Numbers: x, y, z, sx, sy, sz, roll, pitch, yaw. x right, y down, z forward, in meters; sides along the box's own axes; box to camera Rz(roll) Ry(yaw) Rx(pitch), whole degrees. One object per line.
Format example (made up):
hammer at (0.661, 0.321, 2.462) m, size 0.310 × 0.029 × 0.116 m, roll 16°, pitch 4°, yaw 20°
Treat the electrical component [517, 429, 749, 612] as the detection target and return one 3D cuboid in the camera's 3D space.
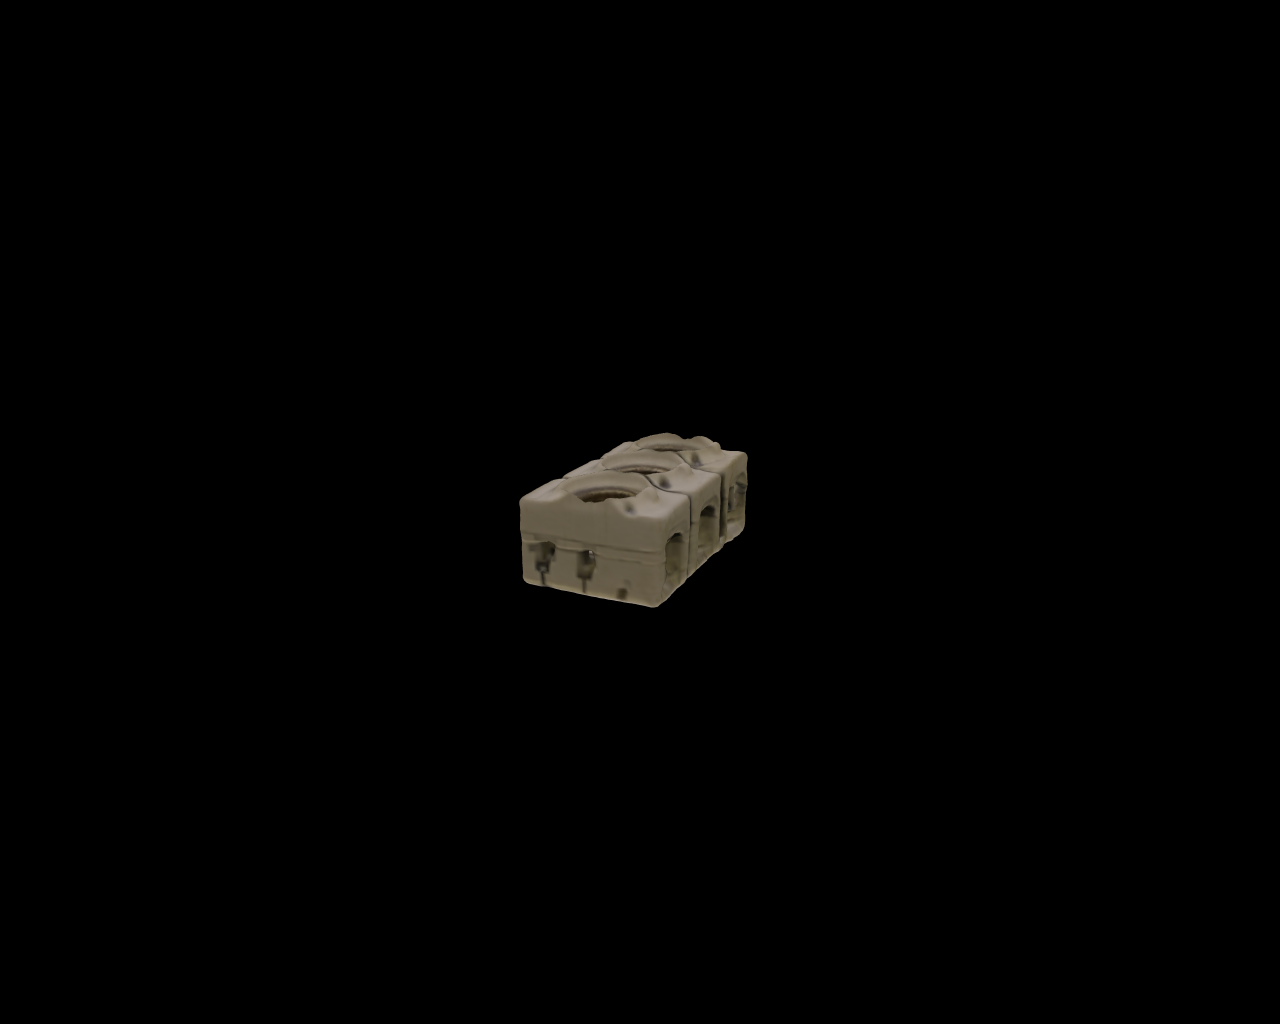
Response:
electrical component at (0.001, -0.003, 0.650) m, size 0.089 × 0.061 × 0.150 m, roll 8°, pitch 20°, yaw 22°
